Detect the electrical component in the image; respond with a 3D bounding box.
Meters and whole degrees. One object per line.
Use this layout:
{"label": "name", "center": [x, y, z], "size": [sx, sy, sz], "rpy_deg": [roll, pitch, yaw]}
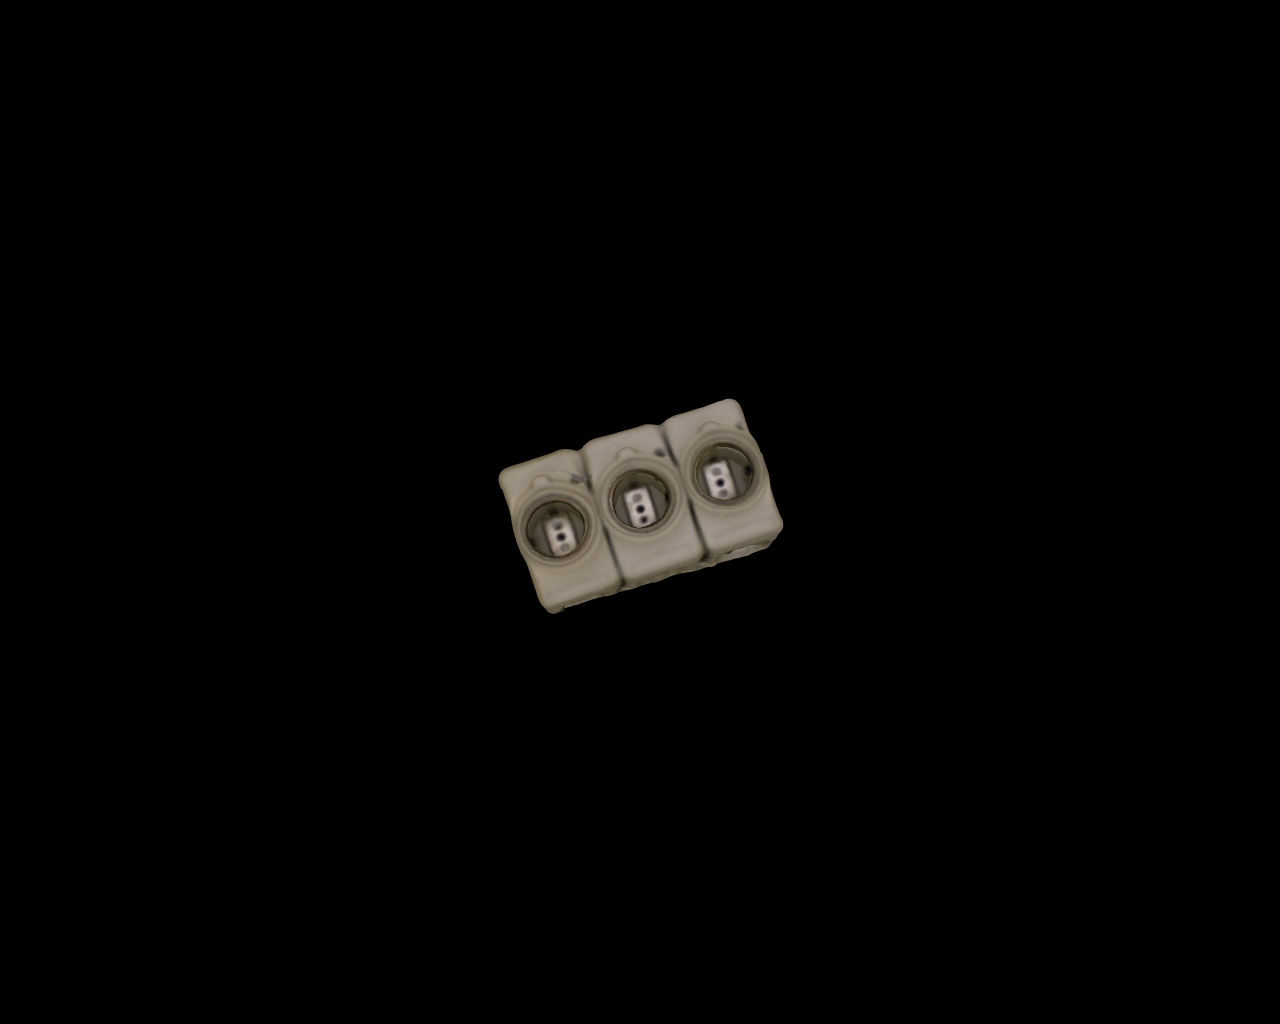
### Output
{"label": "electrical component", "center": [0.001, -0.003, 0.650], "size": [0.150, 0.089, 0.061], "rpy_deg": [-18, -11, -4]}
